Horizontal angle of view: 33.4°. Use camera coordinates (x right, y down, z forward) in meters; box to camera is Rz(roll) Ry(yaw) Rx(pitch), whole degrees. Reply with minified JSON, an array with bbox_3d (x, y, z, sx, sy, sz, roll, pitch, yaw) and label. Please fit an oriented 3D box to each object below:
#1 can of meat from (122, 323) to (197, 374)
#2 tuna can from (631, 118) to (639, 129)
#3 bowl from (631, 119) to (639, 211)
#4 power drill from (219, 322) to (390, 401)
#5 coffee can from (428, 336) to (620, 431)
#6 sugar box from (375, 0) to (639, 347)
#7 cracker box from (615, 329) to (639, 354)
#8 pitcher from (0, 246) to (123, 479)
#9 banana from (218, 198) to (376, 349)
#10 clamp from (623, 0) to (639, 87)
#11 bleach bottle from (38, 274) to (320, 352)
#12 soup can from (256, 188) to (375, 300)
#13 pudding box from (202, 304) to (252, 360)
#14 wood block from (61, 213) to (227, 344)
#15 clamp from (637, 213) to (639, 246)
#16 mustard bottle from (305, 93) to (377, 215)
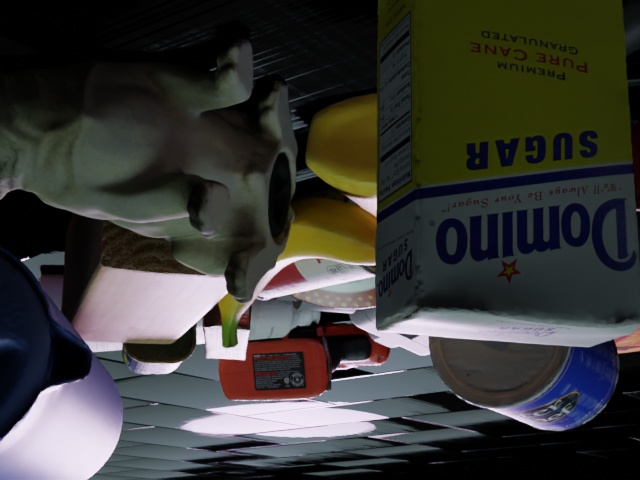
[{"bbox_3d":[-0.134,0.057,0.873,0.057,0.102,0.084,2,165,-13],"label":"can of meat"},{"bbox_3d":[0.183,-0.045,0.674,0.086,0.034,0.086,-1,163,0],"label":"tuna can"},{"bbox_3d":[0.225,-0.056,0.553,0.162,0.055,0.162,-11,-177,0],"label":"bowl"},{"bbox_3d":[-0.035,0.118,1.077,0.185,0.057,0.187,-7,-178,17],"label":"power drill"},{"bbox_3d":[0.154,0.082,0.788,0.103,0.103,0.140,-10,160,26],"label":"coffee can"},{"bbox_3d":[0.069,-0.051,0.406,0.093,0.176,0.048,5,162,-18],"label":"sugar box"},{"bbox_3d":[0.322,0.048,0.917,0.214,0.072,0.164,-9,162,22],"label":"cracker box"},{"bbox_3d":[-0.216,0.095,0.689,0.145,0.149,0.243,-42,164,-11],"label":"pitcher"},{"bbox_3d":[-0.018,0.010,0.679,0.037,0.069,0.198,-19,171,-37],"label":"banana"},{"bbox_3d":[0.125,-0.091,0.513,0.172,0.039,0.120,-12,160,22],"label":"clamp"},{"bbox_3d":[-0.126,0.067,0.974,0.250,0.068,0.103,0,164,-11],"label":"bleach bottle"},{"bbox_3d":[-0.005,0.001,0.754,0.102,0.068,0.068,-13,159,33],"label":"soup can"},{"bbox_3d":[-0.072,0.040,0.838,0.039,0.090,0.113,1,162,-3],"label":"pudding box"},{"bbox_3d":[-0.118,0.006,0.727,0.090,0.091,0.206,5,162,-19],"label":"wood block"},{"bbox_3d":[0.242,0.020,0.766,0.164,0.036,0.210,43,-179,-19],"label":"clamp"},{"bbox_3d":[0.068,-0.031,0.670,0.096,0.058,0.191,2,166,22],"label":"mustard bottle"}]
